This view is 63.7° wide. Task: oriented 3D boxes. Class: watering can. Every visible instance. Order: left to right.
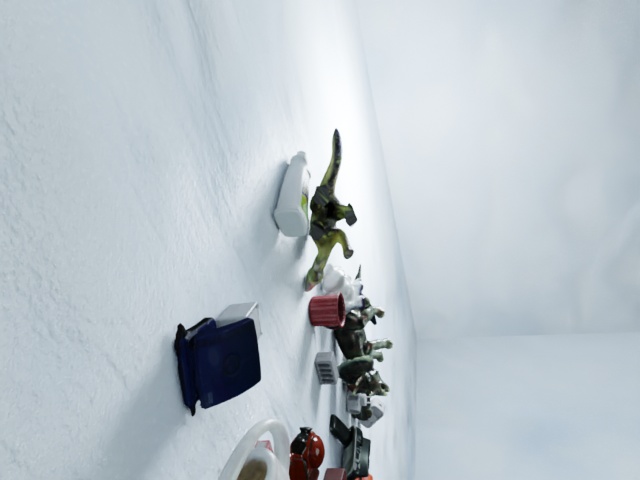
[{"bbox_3d":[-0.119,0.449,0.776,0.355,0.104,0.220,-60,138,-47],"label":"watering can"}]

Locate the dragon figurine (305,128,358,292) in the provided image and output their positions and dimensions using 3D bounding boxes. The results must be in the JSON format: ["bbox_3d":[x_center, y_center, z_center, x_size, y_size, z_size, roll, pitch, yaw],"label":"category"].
[{"bbox_3d":[0.004,-0.068,1.347,0.241,0.122,0.413,165,-69,-72],"label":"dragon figurine"}]

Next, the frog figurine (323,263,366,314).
[{"bbox_3d":[0.049,0.145,1.535,0.158,0.121,0.140,29,57,-27],"label":"frog figurine"}]
